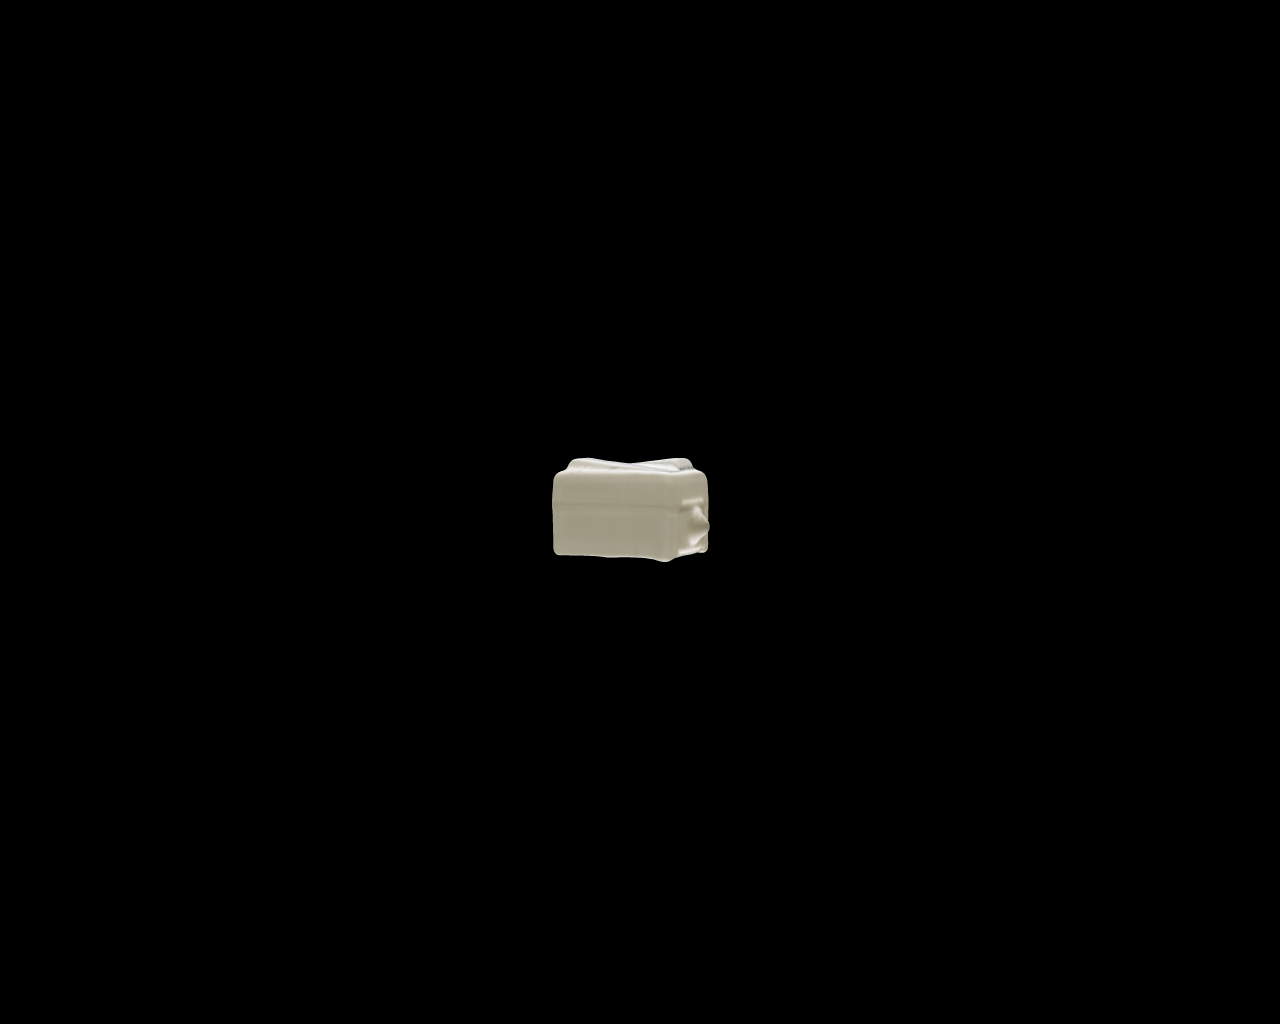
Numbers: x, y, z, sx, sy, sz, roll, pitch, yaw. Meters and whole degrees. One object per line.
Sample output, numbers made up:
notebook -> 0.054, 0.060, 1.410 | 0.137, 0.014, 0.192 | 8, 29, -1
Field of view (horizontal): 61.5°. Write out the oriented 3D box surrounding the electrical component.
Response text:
electrical component -> 0.001, -0.003, 0.650 | 0.096, 0.061, 0.062 | 2, 4, 27
